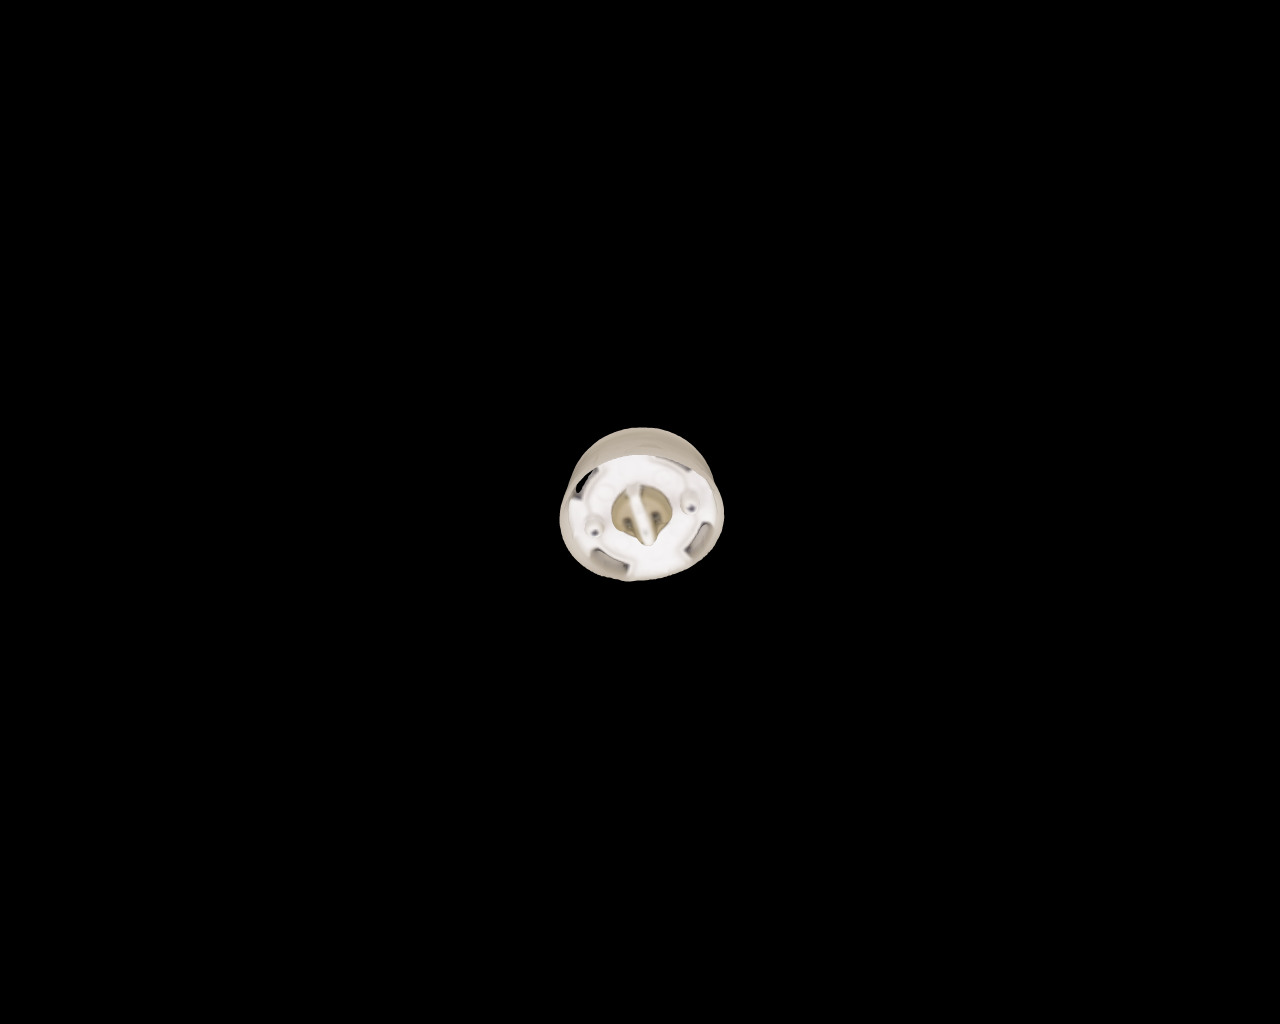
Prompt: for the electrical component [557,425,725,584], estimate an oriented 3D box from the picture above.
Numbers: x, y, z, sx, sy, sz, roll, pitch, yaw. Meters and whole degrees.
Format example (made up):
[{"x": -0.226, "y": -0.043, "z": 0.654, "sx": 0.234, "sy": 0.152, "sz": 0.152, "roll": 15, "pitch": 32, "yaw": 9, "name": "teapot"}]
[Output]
[{"x": 0.001, "y": -0.003, "z": 0.650, "sx": 0.099, "sy": 0.099, "sz": 0.064, "roll": 0, "pitch": 27, "yaw": 0, "name": "electrical component"}]
